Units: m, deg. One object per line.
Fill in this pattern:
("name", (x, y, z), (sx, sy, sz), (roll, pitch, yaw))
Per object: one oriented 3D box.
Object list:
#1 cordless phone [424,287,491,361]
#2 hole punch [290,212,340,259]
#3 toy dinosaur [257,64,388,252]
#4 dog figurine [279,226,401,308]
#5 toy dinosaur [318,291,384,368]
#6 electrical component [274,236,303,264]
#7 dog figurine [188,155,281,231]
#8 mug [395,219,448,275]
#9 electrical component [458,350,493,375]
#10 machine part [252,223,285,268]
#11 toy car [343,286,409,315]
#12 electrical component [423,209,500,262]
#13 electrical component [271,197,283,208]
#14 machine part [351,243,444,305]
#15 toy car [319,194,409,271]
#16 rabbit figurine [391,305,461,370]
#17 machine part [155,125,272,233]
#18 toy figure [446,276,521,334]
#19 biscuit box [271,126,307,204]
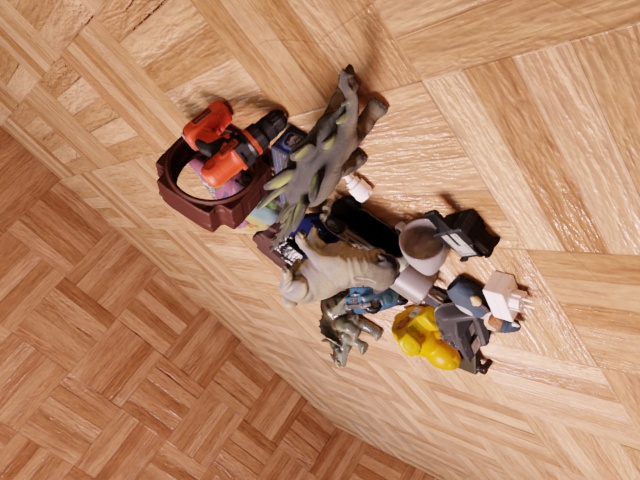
("cordless phone", (0.268, 0.161, 1.155), (0.184, 0.089, 0.146), (32, 162, 42))
("hole punch", (-0.002, -0.003, 1.134), (0.142, 0.116, 0.092), (119, 139, -65))
("toy dinosaur", (-0.014, -0.107, 0.861), (0.105, 0.198, 0.471), (37, 156, 7))
("dog figurine", (0.035, 0.076, 0.986), (0.191, 0.121, 0.172), (25, 114, 14))
("toy dinosaur", (0.060, 0.210, 1.497), (0.192, 0.131, 0.404), (23, 148, 30))
("electrical component", (-0.041, 0.019, 1.242), (0.115, 0.058, 0.134), (34, -158, -1))
("dog figurine", (-0.194, -0.128, 1.205), (0.219, 0.108, 0.192), (51, 157, -26))
("mug", (0.182, 0.016, 0.973), (0.110, 0.081, 0.107), (33, 166, 31))
("electrical component", (0.358, 0.283, 1.288), (0.102, 0.045, 0.078), (8, 116, 46))
("machine part", (-0.100, 0.023, 1.429), (0.179, 0.056, 0.179), (31, 159, 13))
("toy car", (0.119, 0.106, 1.191), (0.109, 0.161, 0.103), (-13, 86, 48))
("electrical component", (0.225, -0.018, 0.877), (0.119, 0.048, 0.075), (42, 157, -11))
("electrical component", (-0.096, -0.108, 1.153), (0.094, 0.063, 0.021), (36, 158, 5))
("machine part", (0.150, 0.056, 1.098), (0.243, 0.079, 0.079), (33, 158, 8))
("toy car", (0.092, -0.014, 1.045), (0.202, 0.073, 0.056), (34, 156, 6))
("rabbit figurine", (0.250, 0.246, 1.268), (0.173, 0.122, 0.162), (39, 163, -8))
("machine part", (-0.213, -0.133, 1.094), (0.202, 0.201, 0.087), (32, 155, 13))
("toy figure", (0.314, 0.131, 1.029), (0.154, 0.064, 0.057), (39, 123, 0))
("biscuit box", (-0.046, -0.130, 1.041), (0.063, 0.059, 0.202), (32, 158, 15))
